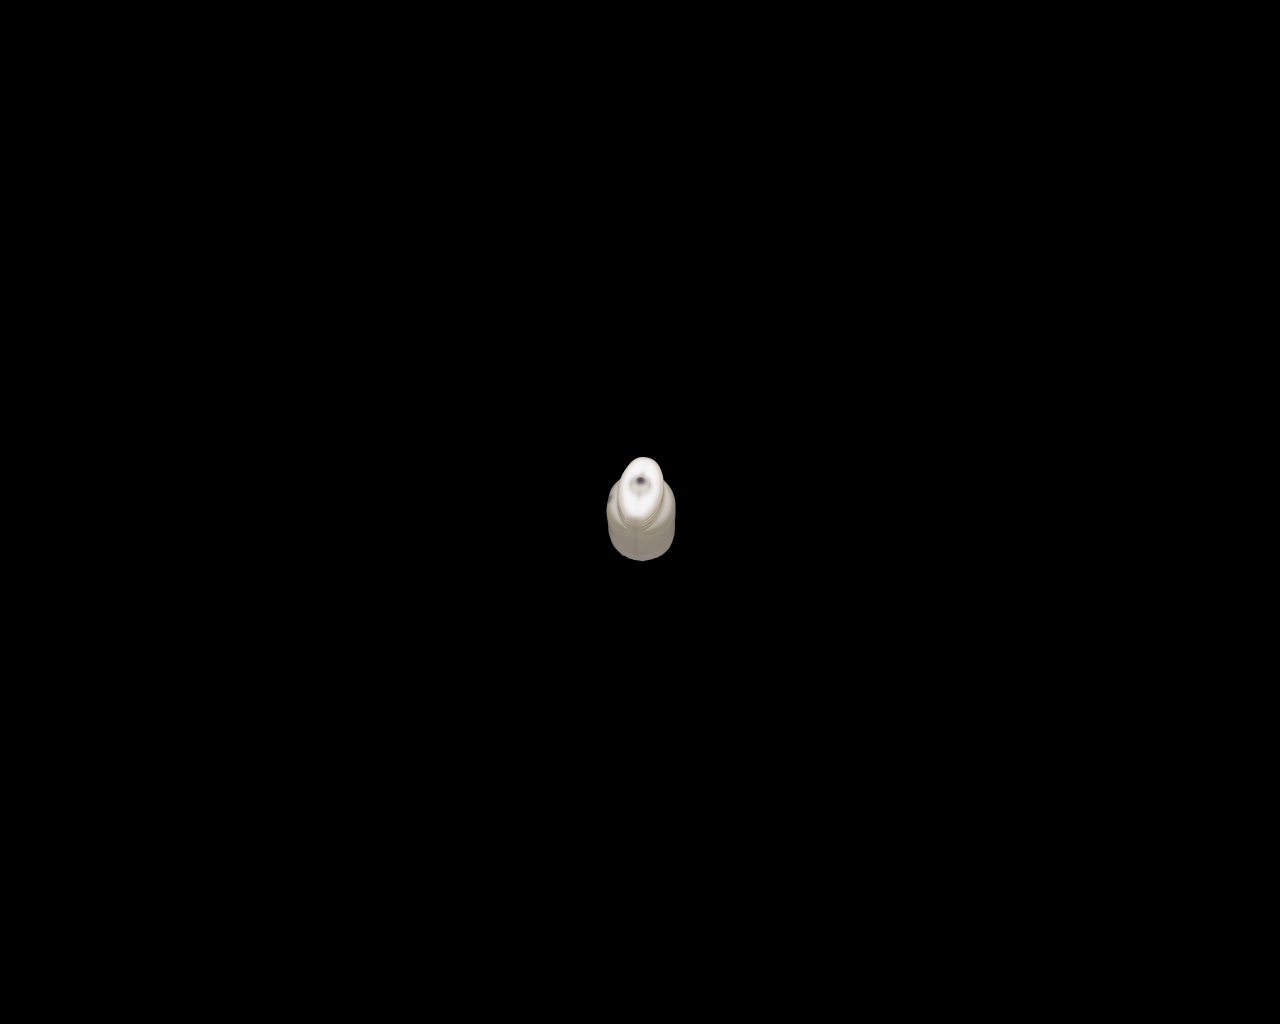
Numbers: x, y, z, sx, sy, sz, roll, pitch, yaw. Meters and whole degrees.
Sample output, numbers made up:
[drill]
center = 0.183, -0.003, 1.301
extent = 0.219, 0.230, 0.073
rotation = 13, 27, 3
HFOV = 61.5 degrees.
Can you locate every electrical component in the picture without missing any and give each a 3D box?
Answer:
[electrical component]
center = 0.001, -0.003, 0.650
extent = 0.043, 0.043, 0.080
rotation = 0, -24, 0
